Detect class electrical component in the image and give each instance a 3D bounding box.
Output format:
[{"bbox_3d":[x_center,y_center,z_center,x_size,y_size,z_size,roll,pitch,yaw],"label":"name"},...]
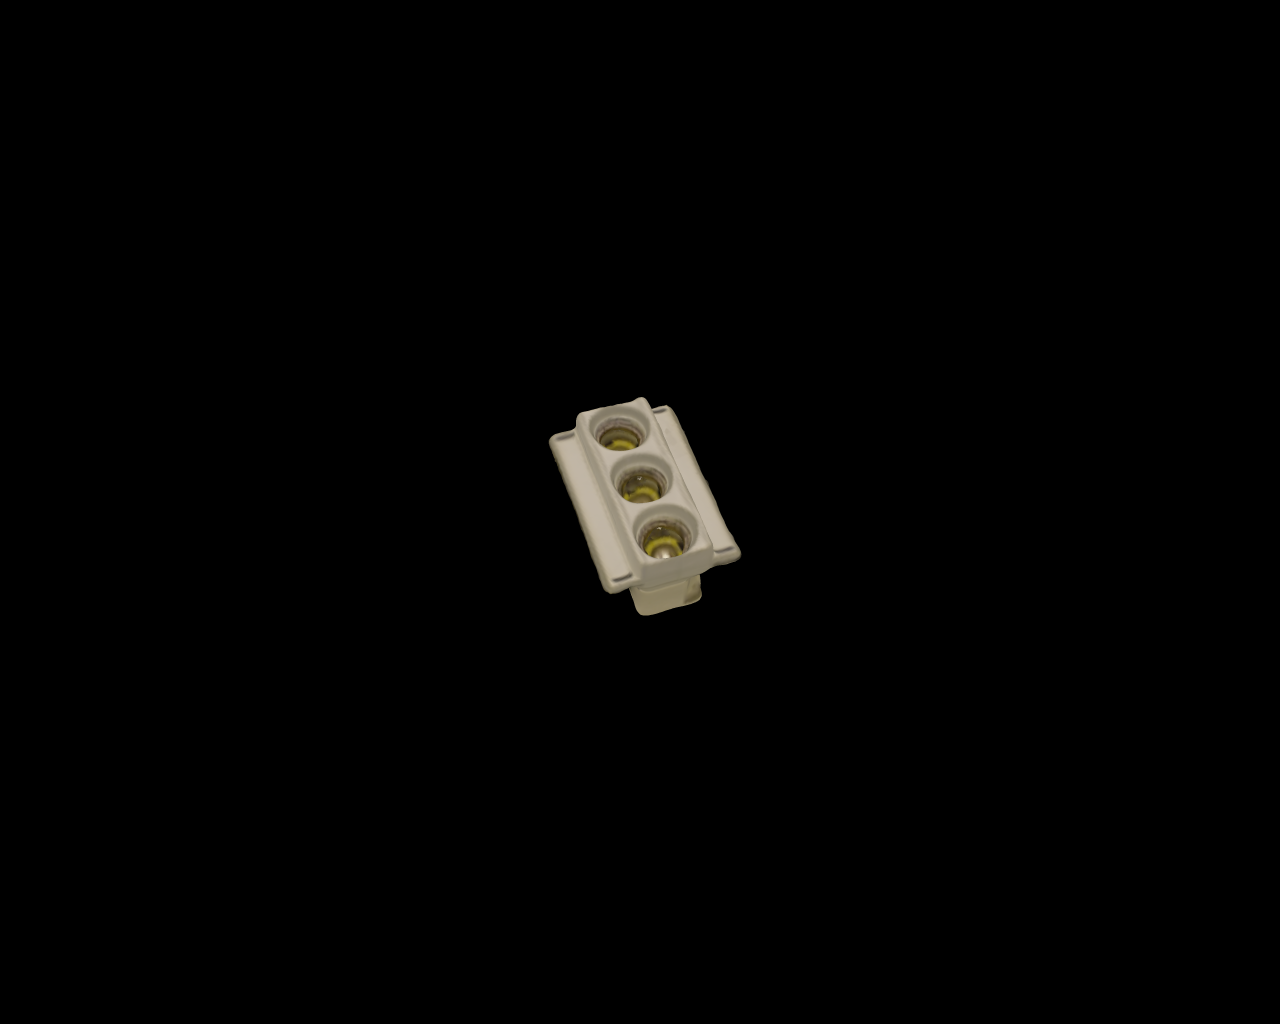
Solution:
[{"bbox_3d":[0.001,-0.003,0.650,0.079,0.121,0.063,-15,-36,-11],"label":"electrical component"}]
